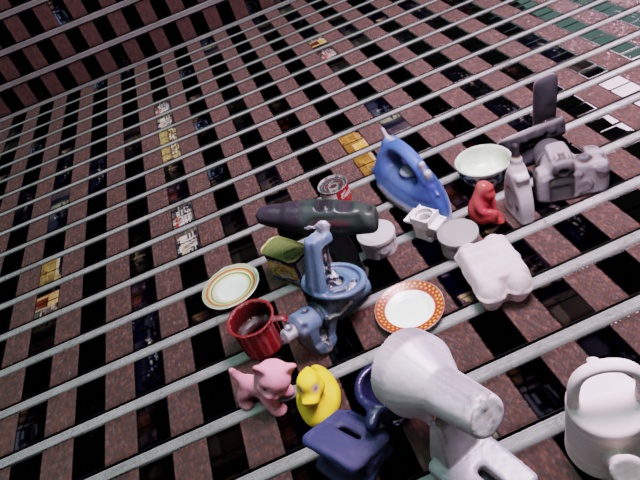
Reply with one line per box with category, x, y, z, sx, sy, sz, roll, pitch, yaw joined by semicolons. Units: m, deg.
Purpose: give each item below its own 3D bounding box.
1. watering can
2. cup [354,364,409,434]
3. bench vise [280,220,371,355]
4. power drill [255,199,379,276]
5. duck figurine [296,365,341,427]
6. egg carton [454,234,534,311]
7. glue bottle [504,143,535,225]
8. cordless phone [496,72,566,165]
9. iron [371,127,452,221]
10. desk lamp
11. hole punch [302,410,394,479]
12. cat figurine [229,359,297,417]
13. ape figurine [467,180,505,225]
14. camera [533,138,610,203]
watering can;0.366;0.220;0.724;0.101;0.194;0.172;-23;39;-2
cup;0.102;0.257;0.878;0.091;0.095;0.118;3;45;27
bench vise;0.007;0.087;1.015;0.121;0.220;0.207;3;45;27
power drill;0.010;0.004;1.118;0.229;0.209;0.075;-9;41;15
duck figurine;-0.011;0.245;0.949;0.077;0.086;0.104;-11;40;12
egg carton;0.313;0.056;1.035;0.107;0.069;0.150;-20;39;1
glue bottle;0.386;-0.115;1.116;0.037;0.173;0.078;-21;39;1
cordless phone;0.456;-0.266;1.248;0.147;0.185;0.094;-24;39;-3
iron;0.205;-0.148;1.260;0.119;0.142;0.257;-29;40;-9
desk lamp;0.179;0.239;0.770;0.118;0.214;0.202;-37;42;-19
hole punch;0.041;0.303;0.855;0.108;0.091;0.101;16;52;37
cat figurine;-0.096;0.238;0.969;0.127;0.118;0.067;1;44;25
ape figurine;0.336;-0.080;1.162;0.076;0.092;0.078;6;47;30
camera;0.501;-0.162;1.176;0.143;0.101;0.136;-12;40;11
